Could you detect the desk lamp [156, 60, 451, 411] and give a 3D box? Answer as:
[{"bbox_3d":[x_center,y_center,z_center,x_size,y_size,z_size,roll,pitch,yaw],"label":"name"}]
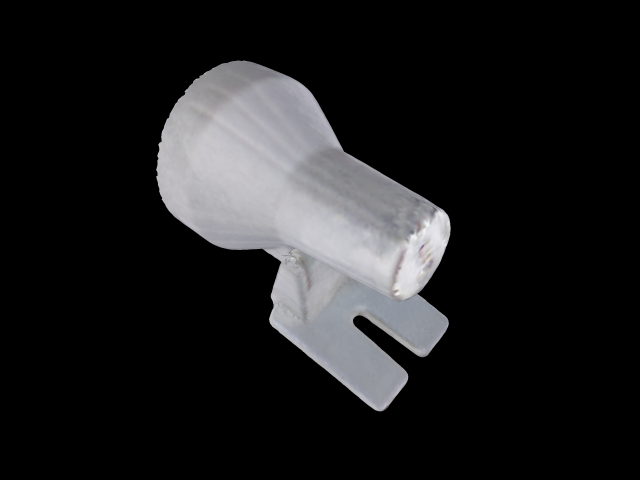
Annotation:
[{"bbox_3d":[0.004,0.001,0.400,0.203,0.213,0.118,37,71,15],"label":"desk lamp"}]
